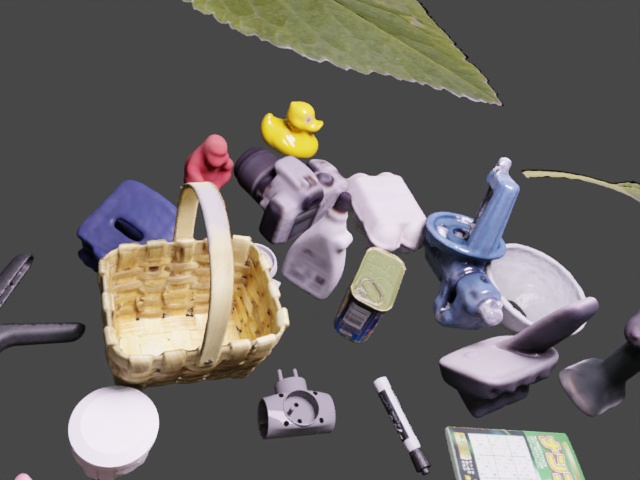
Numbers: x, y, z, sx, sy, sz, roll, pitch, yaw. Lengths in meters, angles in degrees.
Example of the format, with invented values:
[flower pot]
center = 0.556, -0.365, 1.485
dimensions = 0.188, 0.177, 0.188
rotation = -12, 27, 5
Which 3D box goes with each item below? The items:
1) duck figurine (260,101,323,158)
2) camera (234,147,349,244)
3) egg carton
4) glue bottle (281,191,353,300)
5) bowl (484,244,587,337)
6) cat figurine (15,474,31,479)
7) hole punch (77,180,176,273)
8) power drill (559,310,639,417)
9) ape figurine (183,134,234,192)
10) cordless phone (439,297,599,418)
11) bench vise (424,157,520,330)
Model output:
[duck figurine]
center = -0.044, -0.194, 0.957
dimensions = 0.104, 0.086, 0.077
rotation = 21, 44, -4
[camera]
center = -0.048, -0.086, 0.844
dimensions = 0.136, 0.100, 0.143
rotation = 44, 47, 18
[egg carton]
center = 0.099, -0.042, 0.891
dimensions = 0.107, 0.069, 0.150
rotation = -6, 52, -28
[glue bottle]
center = 0.007, 0.003, 0.733
dimensions = 0.078, 0.173, 0.037
rotation = 33, 44, 8
[bowl]
center = 0.308, 0.090, 0.859
dimensions = 0.168, 0.074, 0.167
rotation = 13, 45, -13
[cat figurine]
center = -0.217, 0.253, 0.437
dimensions = 0.067, 0.117, 0.127
rotation = 7, 47, -18
[hole punch]
center = -0.225, -0.003, 0.692
dimensions = 0.108, 0.091, 0.101
rotation = 33, 44, 8
[power drill]
center = 0.420, 0.148, 0.759
dimensions = 0.230, 0.208, 0.075
rotation = -12, 55, -32
[ape figurine]
center = -0.158, -0.110, 0.823
dimensions = 0.078, 0.092, 0.076
rotation = -14, 56, -33
[cordless phone]
center = 0.248, 0.131, 0.714
dimensions = 0.148, 0.185, 0.094
rotation = -14, 56, -34
[bench vise]
center = 0.230, 0.009, 0.795
dimensions = 0.122, 0.219, 0.207
rotation = -8, 53, -30
